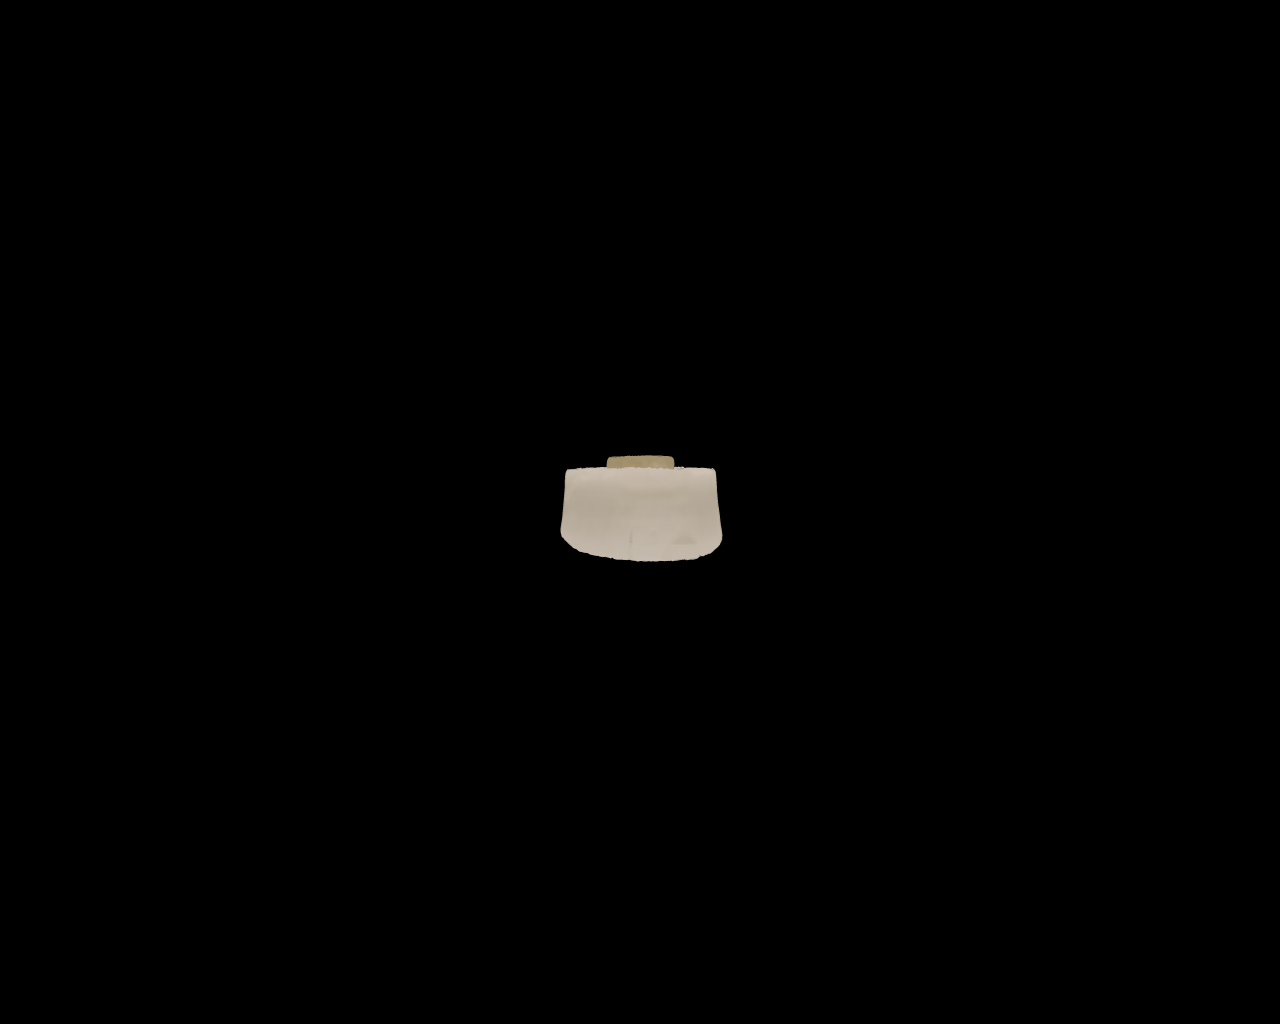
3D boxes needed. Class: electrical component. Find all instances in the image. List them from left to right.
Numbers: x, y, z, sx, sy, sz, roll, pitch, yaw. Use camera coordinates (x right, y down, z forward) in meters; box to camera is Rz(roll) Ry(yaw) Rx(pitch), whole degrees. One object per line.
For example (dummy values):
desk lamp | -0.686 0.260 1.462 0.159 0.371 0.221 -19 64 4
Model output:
electrical component | 0.001 -0.003 0.650 0.099 0.064 0.099 0 2 0
